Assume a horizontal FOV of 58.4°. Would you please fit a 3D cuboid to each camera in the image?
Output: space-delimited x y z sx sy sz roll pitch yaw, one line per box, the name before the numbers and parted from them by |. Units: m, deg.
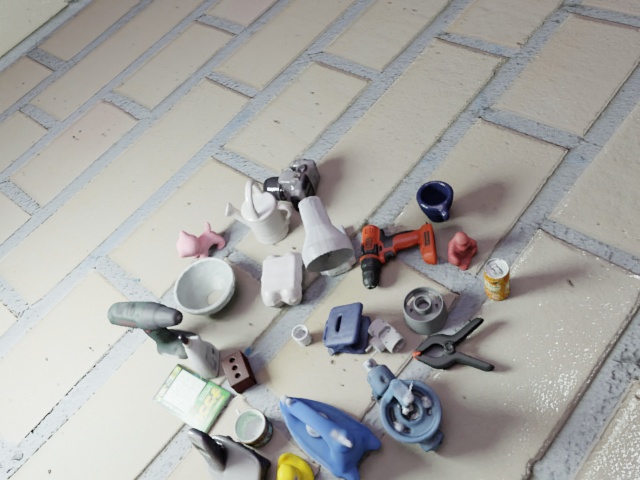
camera | -0.086 -0.163 1.613 0.136 0.101 0.143 4 58 21

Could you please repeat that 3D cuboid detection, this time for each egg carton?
egg carton | -0.094 0.100 1.451 0.107 0.070 0.150 -10 54 12

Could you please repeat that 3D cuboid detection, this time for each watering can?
watering can | -0.165 -0.078 1.521 0.173 0.194 0.100 -23 52 2

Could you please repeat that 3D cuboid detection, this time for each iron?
iron | -0.009 0.379 1.181 0.257 0.142 0.119 25 67 31

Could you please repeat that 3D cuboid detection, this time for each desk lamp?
desk lamp | 0.013 0.005 1.390 0.118 0.214 0.203 -22 52 3

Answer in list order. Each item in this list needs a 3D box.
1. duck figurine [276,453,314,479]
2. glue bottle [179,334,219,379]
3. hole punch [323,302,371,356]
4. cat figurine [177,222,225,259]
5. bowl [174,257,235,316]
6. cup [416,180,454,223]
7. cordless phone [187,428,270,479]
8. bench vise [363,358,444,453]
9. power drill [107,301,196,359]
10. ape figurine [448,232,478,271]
duck figurine | -0.060 0.479 1.163 0.077 0.086 0.104 -29 52 -2
glue bottle | -0.286 0.260 1.337 0.037 0.173 0.078 -10 54 12
hole punch | 0.056 0.203 1.314 0.101 0.091 0.108 0 56 19
cat figurine | -0.337 0.006 1.568 0.067 0.118 0.128 32 71 34
bowl | -0.289 0.133 1.490 0.167 0.075 0.167 -9 54 13
cup | 0.297 -0.078 1.429 0.091 0.095 0.117 -24 52 1
cordless phone | -0.192 0.448 1.166 0.147 0.185 0.094 14 62 27
bench vise | 0.145 0.313 1.126 0.206 0.220 0.122 25 67 31
power drill | -0.388 0.211 1.384 0.229 0.209 0.076 5 58 22
ape figurine | 0.334 0.016 1.352 0.078 0.092 0.076 -24 52 1
